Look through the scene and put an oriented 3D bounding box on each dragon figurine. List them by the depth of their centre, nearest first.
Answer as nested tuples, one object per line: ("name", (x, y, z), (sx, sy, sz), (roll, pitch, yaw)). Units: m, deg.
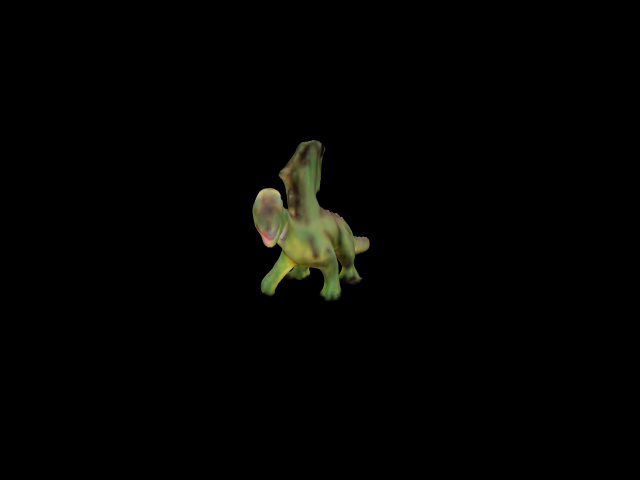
("dragon figurine", (0.003, -0.043, 0.850), (0.122, 0.240, 0.415), (6, 17, 23))
